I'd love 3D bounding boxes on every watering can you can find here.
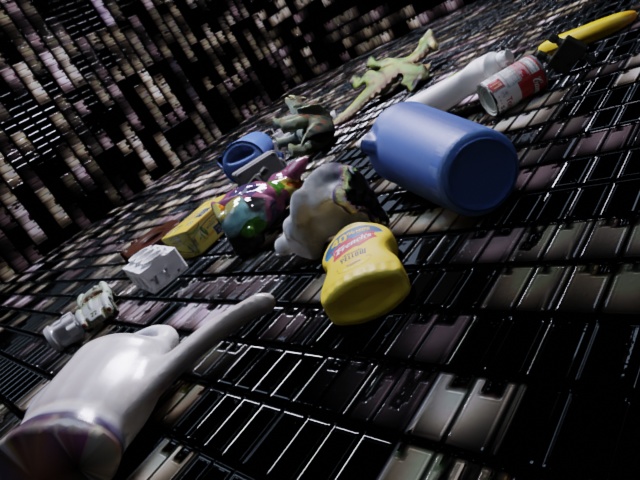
[{"bbox_3d":[-0.221,0.168,0.597,0.345,0.102,0.229,-22,22,17],"label":"watering can"}]

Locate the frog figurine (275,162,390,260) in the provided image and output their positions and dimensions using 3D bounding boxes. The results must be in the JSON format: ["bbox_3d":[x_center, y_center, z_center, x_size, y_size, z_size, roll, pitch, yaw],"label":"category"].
[{"bbox_3d":[0.002,-0.039,0.774,0.157,0.124,0.137,-28,-16,34],"label":"frog figurine"}]

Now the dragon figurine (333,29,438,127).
[{"bbox_3d":[0.222,-0.487,1.571,0.415,0.120,0.244,-54,32,-15],"label":"dragon figurine"}]
